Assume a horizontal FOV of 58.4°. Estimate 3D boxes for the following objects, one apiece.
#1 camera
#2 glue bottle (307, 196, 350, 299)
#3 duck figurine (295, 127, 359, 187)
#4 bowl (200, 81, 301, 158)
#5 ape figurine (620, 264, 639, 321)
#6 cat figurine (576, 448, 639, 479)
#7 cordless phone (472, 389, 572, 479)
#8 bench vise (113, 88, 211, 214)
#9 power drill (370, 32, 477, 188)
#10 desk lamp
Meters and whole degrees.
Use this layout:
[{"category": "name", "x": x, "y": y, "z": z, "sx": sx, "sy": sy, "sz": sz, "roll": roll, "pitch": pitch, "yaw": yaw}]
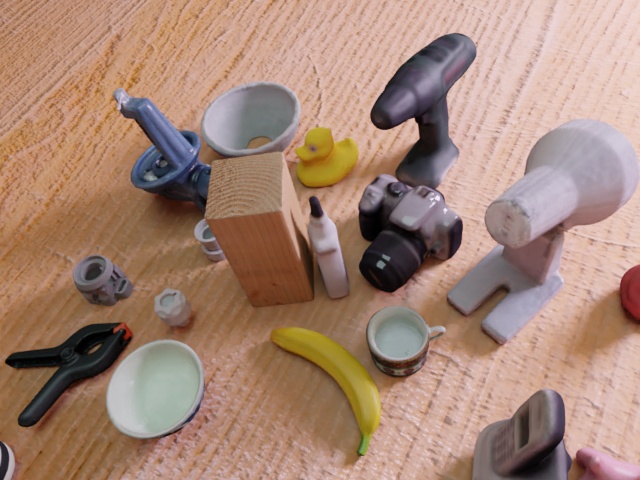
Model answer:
[{"category": "camera", "x": 0.100, "y": -0.009, "z": 0.768, "sx": 0.142, "sy": 0.101, "sz": 0.137, "roll": 30, "pitch": 66, "yaw": 28}, {"category": "glue bottle", "x": 0.007, "y": 0.003, "z": 0.733, "sx": 0.037, "sy": 0.173, "sz": 0.078, "roll": -17, "pitch": 54, "yaw": 0}, {"category": "duck figurine", "x": 0.007, "y": -0.139, "z": 0.887, "sx": 0.104, "sy": 0.086, "sz": 0.077, "roll": -25, "pitch": 54, "yaw": -6}, {"category": "bowl", "x": -0.107, "y": -0.181, "z": 0.946, "sx": 0.167, "sy": 0.075, "sz": 0.167, "roll": -5, "pitch": 54, "yaw": 8}, {"category": "ape figurine", "x": 0.397, "y": 0.051, "z": 0.671, "sx": 0.078, "sy": 0.092, "sz": 0.076, "roll": -18, "pitch": 54, "yaw": -1}, {"category": "cat figurine", "x": 0.316, "y": 0.229, "z": 0.545, "sx": 0.127, "sy": 0.118, "sz": 0.067, "roll": 10, "pitch": 58, "yaw": 18}, {"category": "cordless phone", "x": 0.192, "y": 0.225, "z": 0.531, "sx": 0.094, "sy": 0.185, "sz": 0.147, "roll": 1, "pitch": 55, "yaw": 12}, {"category": "bench vise", "x": -0.199, "y": -0.129, "z": 0.838, "sx": 0.207, "sy": 0.220, "sz": 0.121, "roll": 3, "pitch": 56, "yaw": 14}, {"category": "power drill", "x": 0.148, "y": -0.173, "z": 0.807, "sx": 0.075, "sy": 0.209, "sz": 0.230, "roll": 24, "pitch": 63, "yaw": 25}, {"category": "desk lamp", "x": 0.254, "y": -0.012, "z": 0.669, "sx": 0.203, "sy": 0.214, "sz": 0.117, "roll": -40, "pitch": 57, "yaw": -17}]
